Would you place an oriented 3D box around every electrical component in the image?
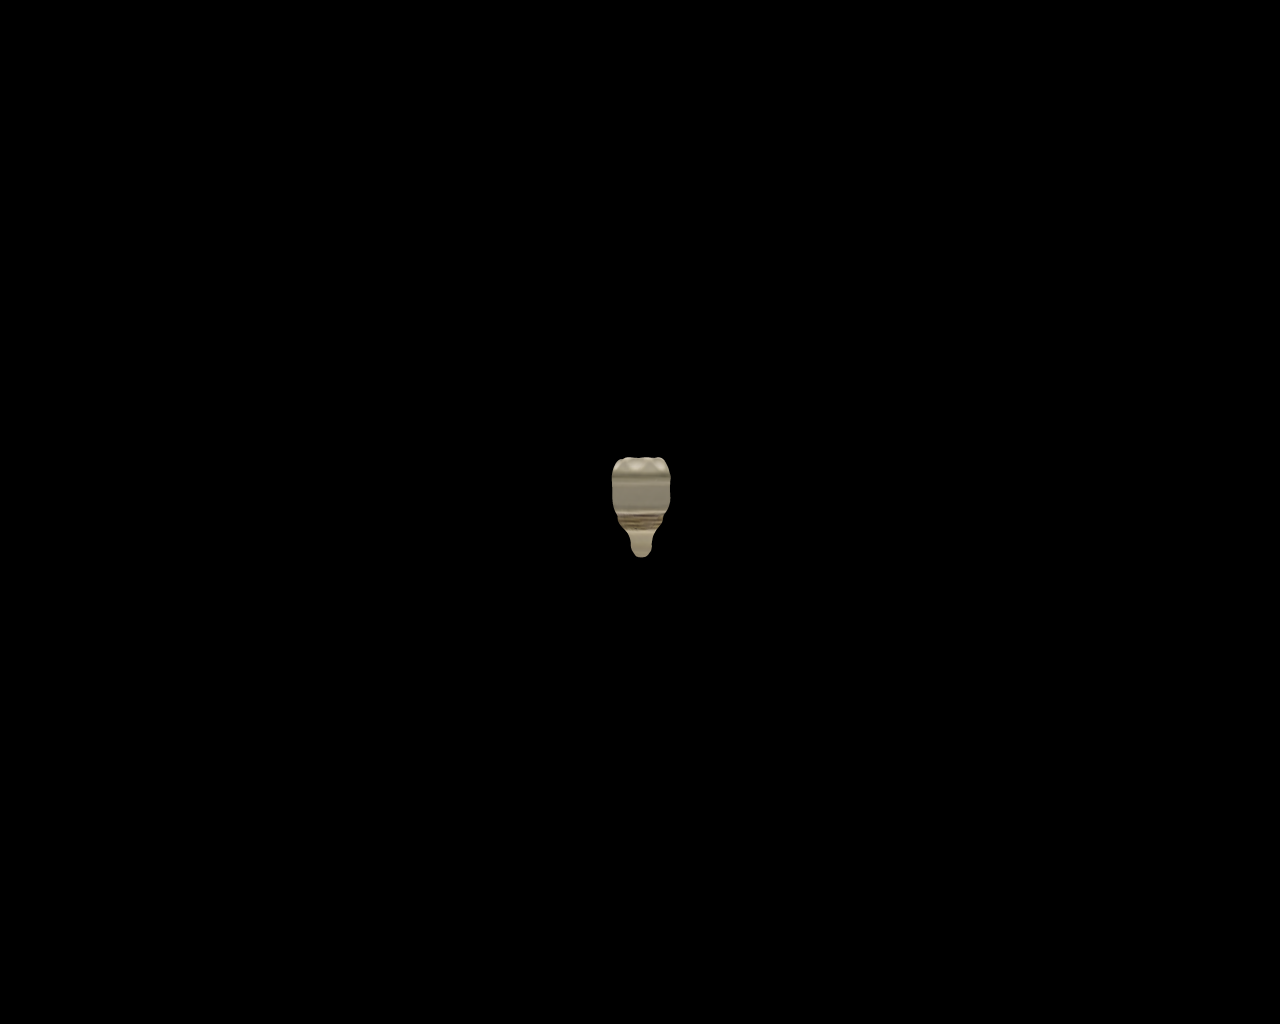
[{"bbox_3d":[0.001,-0.003,0.650,0.035,0.061,0.035,0,2,0],"label":"electrical component"}]
